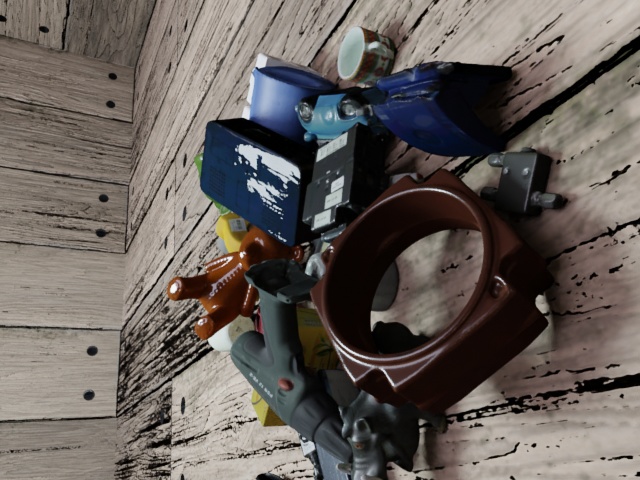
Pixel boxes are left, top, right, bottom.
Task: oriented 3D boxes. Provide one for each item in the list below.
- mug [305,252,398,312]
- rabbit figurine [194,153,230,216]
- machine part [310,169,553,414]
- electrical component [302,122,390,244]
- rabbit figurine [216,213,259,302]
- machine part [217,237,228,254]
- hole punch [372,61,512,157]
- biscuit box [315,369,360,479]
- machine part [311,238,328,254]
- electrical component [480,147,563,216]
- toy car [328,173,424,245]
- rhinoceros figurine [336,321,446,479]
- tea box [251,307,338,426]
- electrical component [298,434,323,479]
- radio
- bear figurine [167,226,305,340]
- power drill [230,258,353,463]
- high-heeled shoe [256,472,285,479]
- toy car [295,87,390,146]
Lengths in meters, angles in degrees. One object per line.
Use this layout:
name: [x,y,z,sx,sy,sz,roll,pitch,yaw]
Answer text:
mug: [0.032,0.043,0.708,0.110,0.107,0.080,50,126,52]
rabbit figurine: [-0.185,-0.125,1.155,0.170,0.121,0.159,0,87,47]
machine part: [0.097,0.044,0.525,0.201,0.087,0.201,-42,40,11]
electrical component: [0.031,-0.063,0.672,0.115,0.058,0.134,-18,61,59]
rabbit figurine: [-0.118,0.047,1.016,0.162,0.122,0.173,57,148,38]
machine part: [-0.148,-0.038,1.100,0.243,0.079,0.079,-56,38,42]
hole punch: [0.127,-0.136,0.572,0.142,0.116,0.092,18,108,62]
biscuit box: [0.034,0.271,0.699,0.062,0.059,0.203,-56,37,38]
machine part: [-0.002,-0.003,0.858,0.139,0.039,0.084,-128,43,-51]
electrical component: [0.194,-0.057,0.515,0.094,0.021,0.063,23,103,62]
toy car: [0.071,-0.030,0.704,0.202,0.056,0.073,-22,64,59]
rhinoceros figurine: [0.076,0.185,0.589,0.073,0.112,0.190,-6,70,60]
tea box: [-0.034,0.190,0.809,0.068,0.098,0.169,42,122,58]
electrical component: [-0.003,0.292,0.762,0.045,0.078,0.102,-40,50,20]
radio: [-0.087,-0.096,0.822,0.230,0.073,0.131,30,123,33]
bear figurine: [-0.130,0.052,0.868,0.196,0.132,0.120,-45,76,25]
power drill: [-0.026,0.137,0.662,0.232,0.086,0.207,24,128,43]
high-heeled shoe: [-0.045,0.369,0.798,0.145,0.086,0.248,-111,35,-44]
toy car: [0.045,-0.160,0.755,0.162,0.109,0.102,18,124,51]
